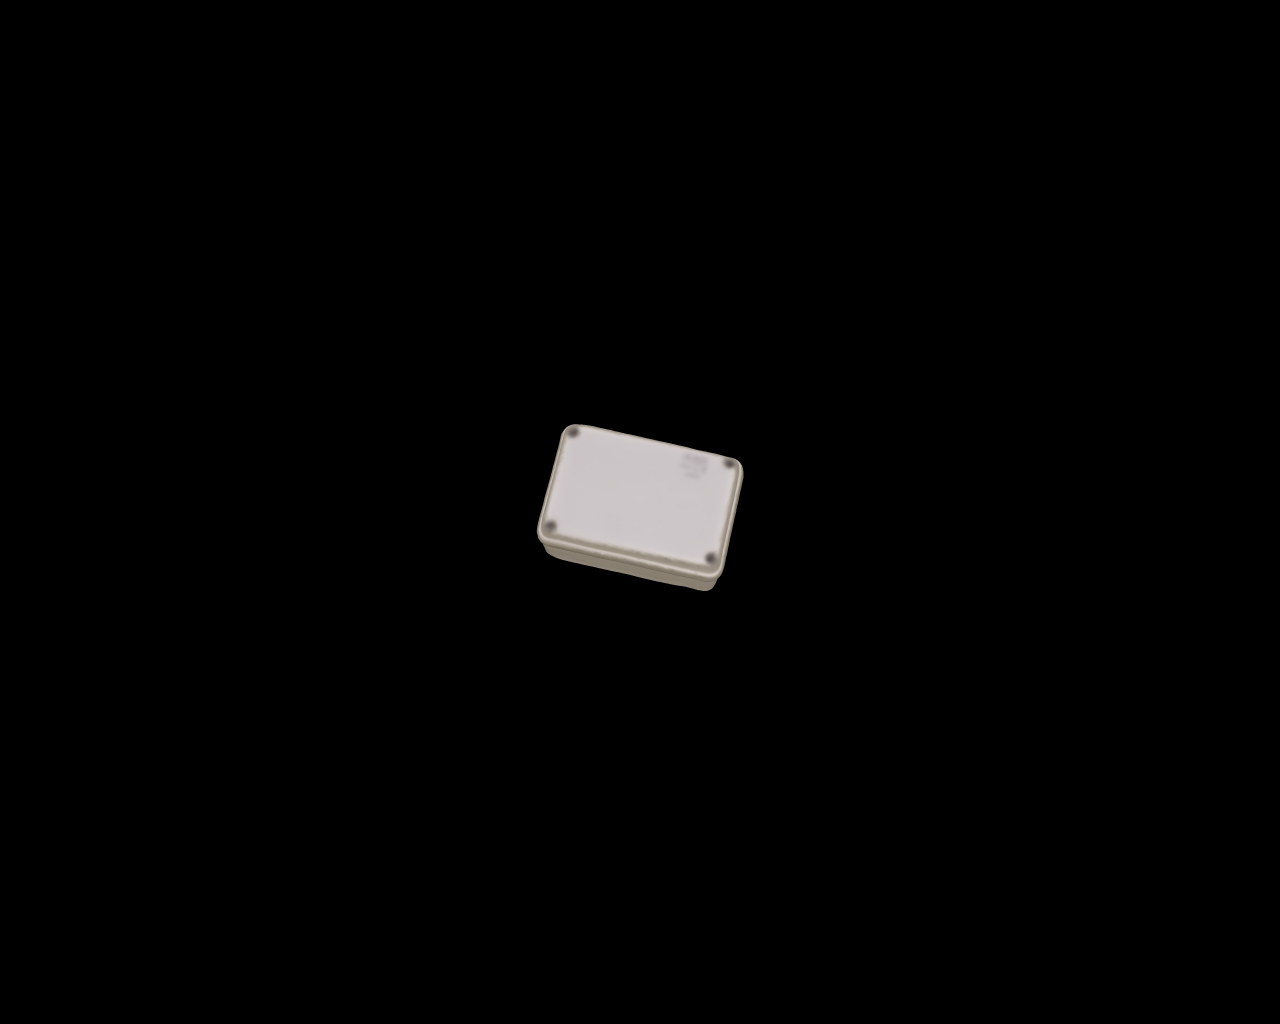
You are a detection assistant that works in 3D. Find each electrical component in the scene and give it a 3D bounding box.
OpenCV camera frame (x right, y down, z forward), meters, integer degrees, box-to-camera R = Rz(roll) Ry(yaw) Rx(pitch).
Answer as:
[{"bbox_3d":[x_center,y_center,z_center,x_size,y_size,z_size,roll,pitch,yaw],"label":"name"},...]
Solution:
[{"bbox_3d":[0.001,-0.003,0.650,0.113,0.078,0.057,13,-15,4],"label":"electrical component"}]
